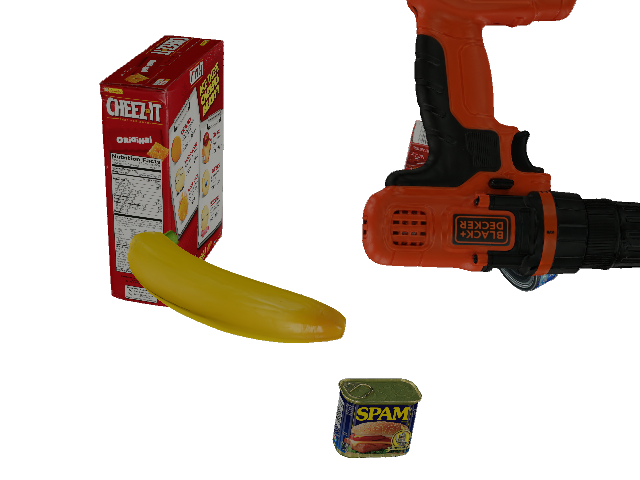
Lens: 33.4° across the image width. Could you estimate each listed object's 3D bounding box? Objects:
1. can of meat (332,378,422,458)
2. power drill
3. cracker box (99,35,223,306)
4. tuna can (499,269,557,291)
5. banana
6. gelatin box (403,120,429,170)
[{"bbox_3d":[0.069,0.223,1.337,0.102,0.084,0.057,2,22,-15],"label":"can of meat"},{"bbox_3d":[0.118,-0.072,0.640,0.184,0.187,0.057,1,-1,-6],"label":"power drill"},{"bbox_3d":[-0.147,-0.069,1.014,0.072,0.214,0.164,7,27,10],"label":"cracker box"},{"bbox_3d":[0.233,0.014,1.222,0.033,0.086,0.086,-27,10,-20],"label":"tuna can"},{"bbox_3d":[-0.071,0.026,0.697,0.069,0.037,0.198,-22,33,-36],"label":"banana"},{"bbox_3d":[0.115,-0.057,0.889,0.089,0.030,0.073,13,-35,4],"label":"gelatin box"}]
